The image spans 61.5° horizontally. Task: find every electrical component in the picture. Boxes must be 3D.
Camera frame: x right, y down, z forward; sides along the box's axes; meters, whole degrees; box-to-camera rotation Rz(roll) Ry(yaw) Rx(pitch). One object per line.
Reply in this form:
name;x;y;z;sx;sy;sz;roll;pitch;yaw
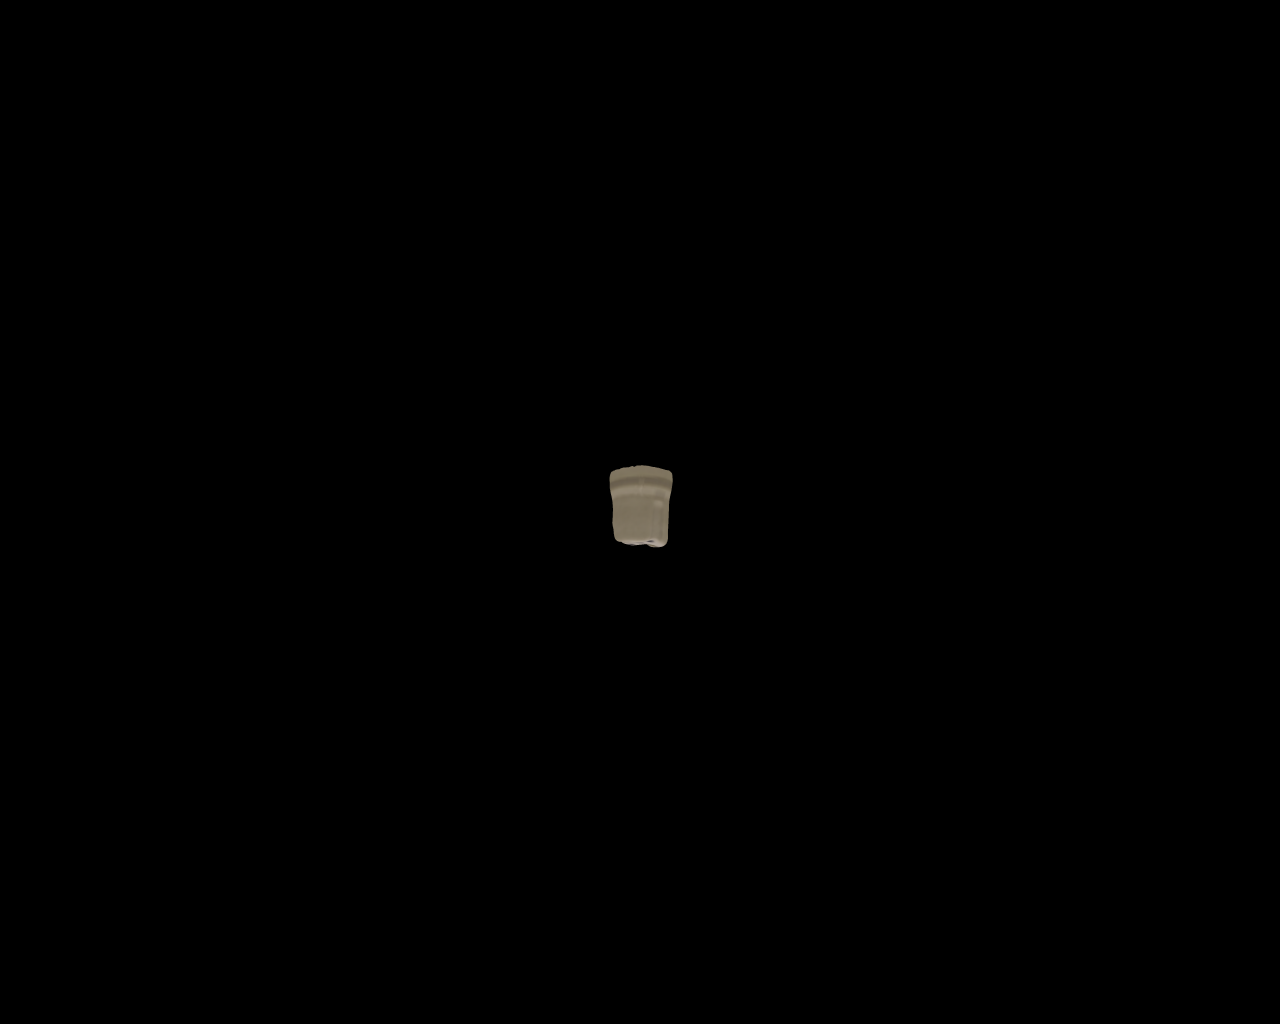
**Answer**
electrical component;0.001;-0.003;0.650;0.040;0.046;0.040;0;-12;0
